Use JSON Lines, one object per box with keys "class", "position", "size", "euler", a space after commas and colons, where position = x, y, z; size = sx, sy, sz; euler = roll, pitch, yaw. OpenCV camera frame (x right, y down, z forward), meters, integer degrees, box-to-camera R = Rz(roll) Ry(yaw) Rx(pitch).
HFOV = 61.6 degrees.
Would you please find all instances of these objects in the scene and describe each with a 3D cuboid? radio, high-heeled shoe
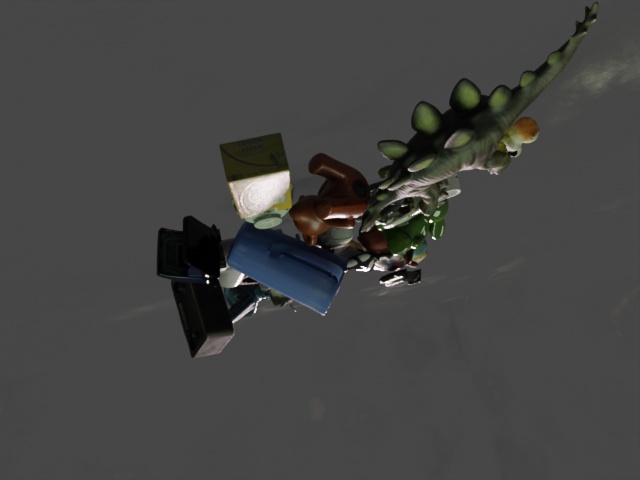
{"class": "radio", "position": [-0.282, 0.152, 1.266], "size": [0.073, 0.230, 0.131], "euler": [0, 143, -34]}
{"class": "high-heeled shoe", "position": [0.054, 0.076, 1.322], "size": [0.086, 0.145, 0.248], "euler": [24, 169, 38]}

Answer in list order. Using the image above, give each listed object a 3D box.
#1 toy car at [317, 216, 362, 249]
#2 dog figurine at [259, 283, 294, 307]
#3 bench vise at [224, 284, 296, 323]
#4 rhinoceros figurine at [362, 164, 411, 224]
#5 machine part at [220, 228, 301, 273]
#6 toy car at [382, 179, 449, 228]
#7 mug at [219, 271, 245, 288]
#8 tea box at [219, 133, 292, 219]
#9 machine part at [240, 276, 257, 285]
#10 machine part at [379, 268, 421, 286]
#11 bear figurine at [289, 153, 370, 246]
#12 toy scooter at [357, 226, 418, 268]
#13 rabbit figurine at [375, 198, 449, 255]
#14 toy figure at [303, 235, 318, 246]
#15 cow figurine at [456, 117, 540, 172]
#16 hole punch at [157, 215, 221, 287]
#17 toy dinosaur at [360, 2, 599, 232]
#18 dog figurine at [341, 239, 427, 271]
{"class": "toy car", "position": [0.023, -0.032, 1.149], "size": [0.109, 0.103, 0.161], "euler": [-5, 161, -24]}
{"class": "dog figurine", "position": [-0.068, 0.088, 1.360], "size": [0.172, 0.121, 0.190], "euler": [-14, 154, 10]}
{"class": "bench vise", "position": [-0.213, 0.180, 1.577], "size": [0.224, 0.128, 0.240], "euler": [6, -150, 34]}
{"class": "rhinoceros figurine", "position": [0.140, -0.092, 1.088], "size": [0.112, 0.073, 0.190], "euler": [-28, 166, -32]}
{"class": "machine part", "position": [-0.164, 0.027, 1.243], "size": [0.243, 0.079, 0.079], "euler": [-10, 164, -8]}
{"class": "toy car", "position": [0.198, -0.086, 1.155], "size": [0.056, 0.073, 0.202], "euler": [-4, 162, -34]}
{"class": "mug", "position": [-0.208, 0.062, 1.333], "size": [0.109, 0.081, 0.107], "euler": [-3, 153, -20]}
{"class": "tea box", "position": [-0.099, -0.099, 0.868], "size": [0.098, 0.068, 0.169], "euler": [-12, 164, -7]}
{"class": "machine part", "position": [-0.156, 0.076, 1.474], "size": [0.179, 0.056, 0.179], "euler": [-12, 166, -3]}
{"class": "machine part", "position": [0.237, 0.106, 1.543], "size": [0.139, 0.039, 0.084], "euler": [3, 154, -43]}
{"class": "bear figurine", "position": [-0.005, -0.066, 0.986], "size": [0.132, 0.120, 0.196], "euler": [6, 161, -41]}
{"class": "toy scooter", "position": [0.192, 0.013, 1.392], "size": [0.184, 0.135, 0.075], "euler": [-9, 166, -10]}
{"class": "rabbit figurine", "position": [0.241, -0.042, 1.278], "size": [0.170, 0.121, 0.159], "euler": [-37, 150, 23]}
{"class": "toy figure", "position": [-0.004, -0.003, 1.318], "size": [0.064, 0.058, 0.154], "euler": [-19, 160, 0]}
{"class": "cow figurine", "position": [0.303, -0.167, 0.965], "size": [0.167, 0.068, 0.098], "euler": [-13, 170, 12]}
{"class": "hole punch", "position": [-0.262, 0.026, 1.075], "size": [0.092, 0.142, 0.115], "euler": [-22, 149, 22]}
{"class": "toy dinosaur", "position": [0.217, -0.156, 0.818], "size": [0.471, 0.105, 0.198], "euler": [-42, 155, 28]}
{"class": "dog figurine", "position": [0.161, 0.028, 1.479], "size": [0.219, 0.108, 0.191], "euler": [1, 160, -35]}
